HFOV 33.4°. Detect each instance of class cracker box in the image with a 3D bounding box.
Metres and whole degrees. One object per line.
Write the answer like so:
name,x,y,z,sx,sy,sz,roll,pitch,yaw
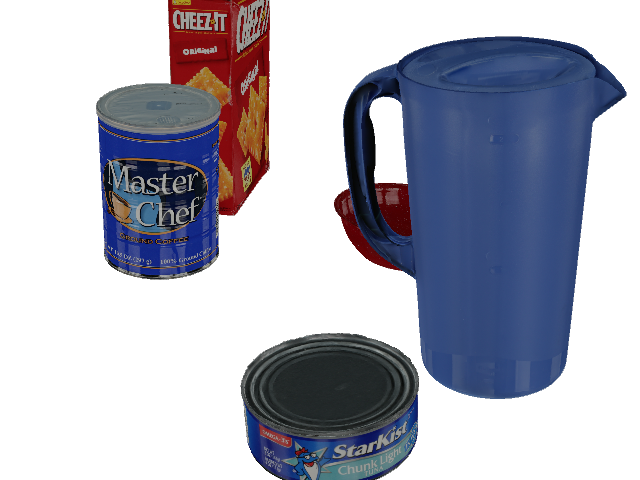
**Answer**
cracker box,-0.097,-0.152,1.087,0.072,0.214,0.164,5,22,9

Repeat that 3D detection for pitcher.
pitcher,0.113,-0.016,0.756,0.144,0.243,0.149,-17,28,-27

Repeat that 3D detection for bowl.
bowl,0.092,-0.010,1.181,0.162,0.055,0.162,5,25,-3

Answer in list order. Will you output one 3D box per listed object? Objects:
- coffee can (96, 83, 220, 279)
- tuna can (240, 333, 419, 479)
coffee can,-0.138,-0.052,0.917,0.103,0.140,0.103,2,28,-1
tuna can,0.005,0.081,0.518,0.086,0.034,0.086,-2,26,1
